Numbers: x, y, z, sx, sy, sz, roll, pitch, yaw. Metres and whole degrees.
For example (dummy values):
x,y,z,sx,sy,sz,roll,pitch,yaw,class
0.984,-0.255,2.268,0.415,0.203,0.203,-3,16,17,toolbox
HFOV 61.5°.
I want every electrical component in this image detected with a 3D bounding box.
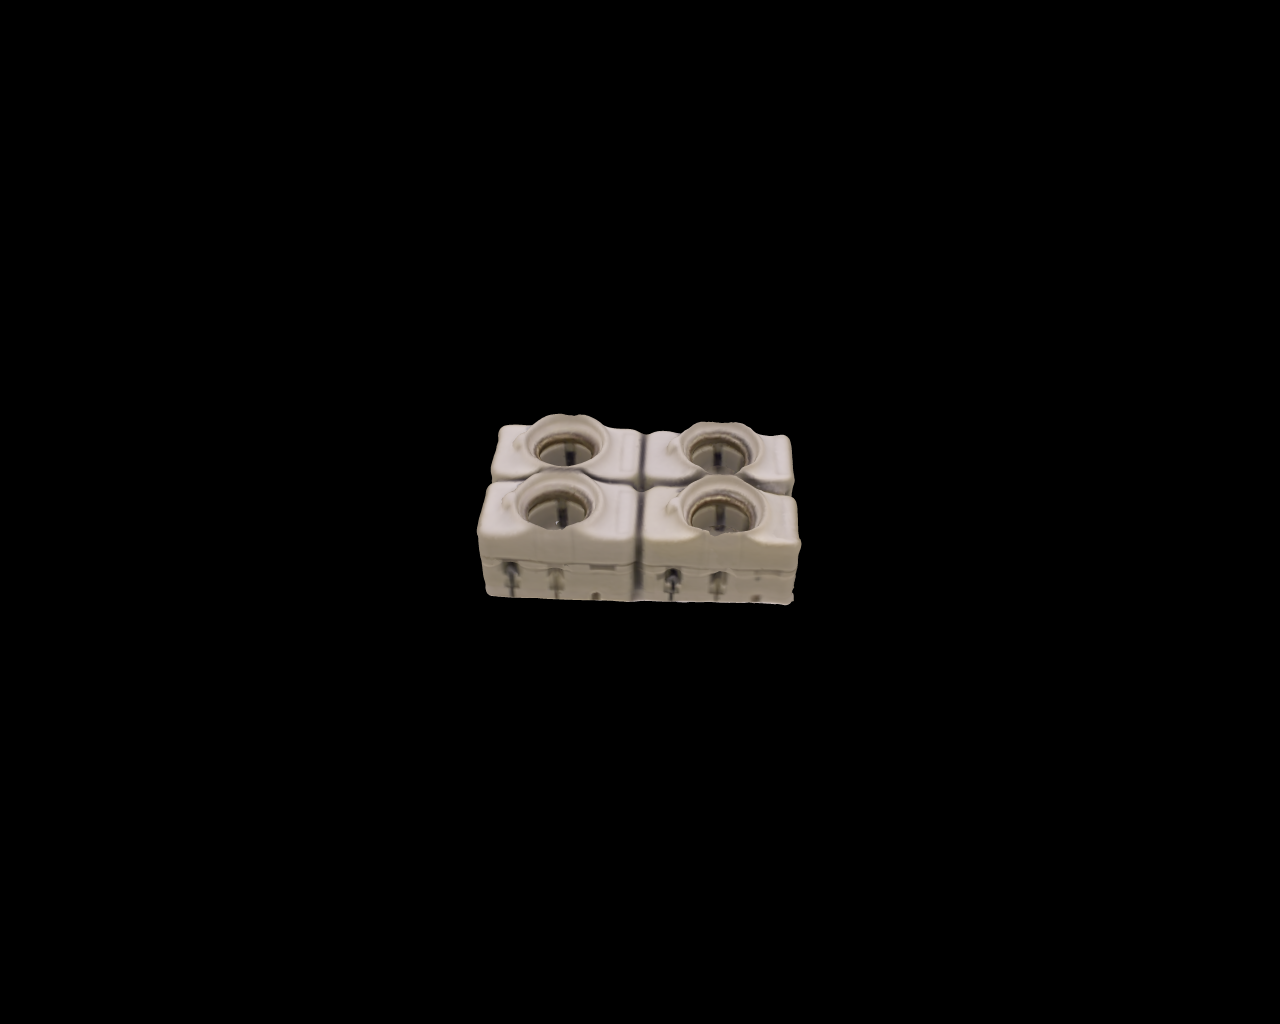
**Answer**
x,y,z,sx,sy,sz,roll,pitch,yaw,class
0.001,-0.003,0.650,0.186,0.060,0.106,2,43,2,electrical component
